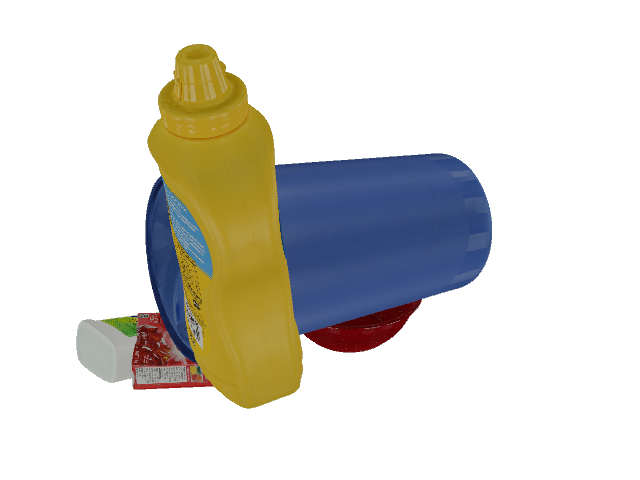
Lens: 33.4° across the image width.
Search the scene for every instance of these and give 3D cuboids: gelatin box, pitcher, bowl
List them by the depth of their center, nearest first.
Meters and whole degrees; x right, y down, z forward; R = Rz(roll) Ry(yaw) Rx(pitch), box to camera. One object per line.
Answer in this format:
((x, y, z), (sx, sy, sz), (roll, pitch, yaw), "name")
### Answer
((-0.002, 0.004, 0.793), (0.242, 0.145, 0.149), (-10, 35, -30), "pitcher")
((-0.130, 0.097, 0.960), (0.073, 0.030, 0.089), (-1, 28, -4), "gelatin box")
((0.031, 0.077, 1.184), (0.162, 0.055, 0.162), (0, 28, 0), "bowl")

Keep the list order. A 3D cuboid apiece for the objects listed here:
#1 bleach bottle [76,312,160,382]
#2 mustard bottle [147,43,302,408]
((-0.199, 0.129, 1.462), (0.250, 0.068, 0.103), (-10, 24, -41), "bleach bottle")
((-0.049, -0.011, 0.536), (0.058, 0.191, 0.096), (-17, 42, -13), "mustard bottle")
